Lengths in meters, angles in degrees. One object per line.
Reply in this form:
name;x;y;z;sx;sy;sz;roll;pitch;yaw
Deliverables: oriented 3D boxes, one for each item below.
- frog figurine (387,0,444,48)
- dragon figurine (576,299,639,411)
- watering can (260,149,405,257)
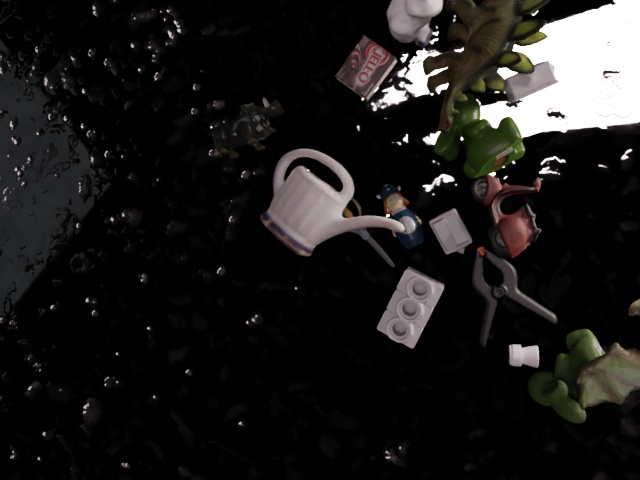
frog figurine;0.193;-0.482;1.059;0.123;0.160;0.136;39;103;11
dragon figurine;0.576;0.284;0.893;0.244;0.122;0.410;14;91;25
watering can;0.003;-0.058;1.144;0.352;0.103;0.223;42;102;27
